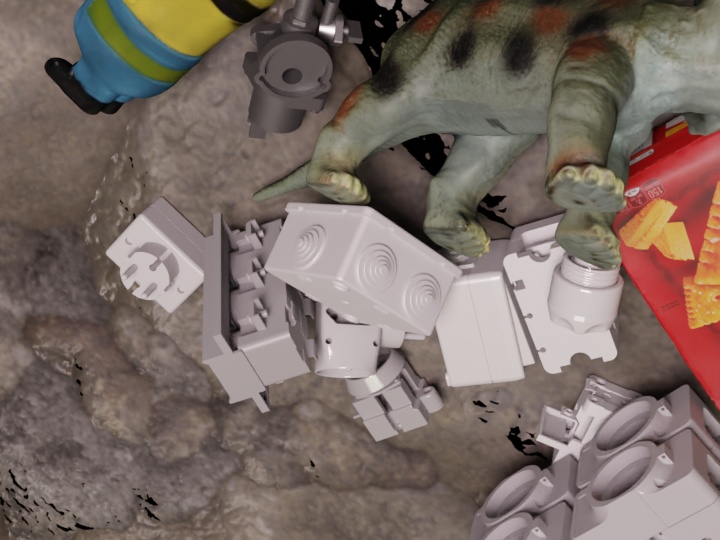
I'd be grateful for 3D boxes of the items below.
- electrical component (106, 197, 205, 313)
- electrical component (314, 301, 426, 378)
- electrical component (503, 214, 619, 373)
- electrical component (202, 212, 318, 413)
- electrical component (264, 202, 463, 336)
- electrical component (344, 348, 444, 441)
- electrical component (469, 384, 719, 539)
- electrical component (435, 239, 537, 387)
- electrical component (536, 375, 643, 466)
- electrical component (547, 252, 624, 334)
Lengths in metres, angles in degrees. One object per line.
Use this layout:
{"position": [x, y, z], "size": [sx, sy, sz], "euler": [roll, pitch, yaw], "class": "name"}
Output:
{"position": [-0.147, -0.003, 0.772], "size": [0.066, 0.076, 0.047], "euler": [44, 117, -8], "class": "electrical component"}
{"position": [0.008, 0.035, 0.754], "size": [0.079, 0.043, 0.077], "euler": [4, 75, -13], "class": "electrical component"}
{"position": [0.135, 0.013, 0.714], "size": [0.050, 0.055, 0.089], "euler": [-16, 109, 22], "class": "electrical component"}
{"position": [-0.069, 0.023, 0.730], "size": [0.063, 0.121, 0.078], "euler": [-18, 131, 9], "class": "electrical component"}
{"position": [0.000, 0.000, 0.676], "size": [0.100, 0.048, 0.100], "euler": [32, 165, -35], "class": "electrical component"}
{"position": [0.020, 0.088, 0.788], "size": [0.066, 0.048, 0.055], "euler": [-23, 114, 24], "class": "electrical component"}
{"position": [0.151, 0.161, 0.702], "size": [0.186, 0.105, 0.060], "euler": [-38, 99, 27], "class": "electrical component"}
{"position": [0.084, 0.022, 0.729], "size": [0.061, 0.061, 0.096], "euler": [-8, 112, 19], "class": "electrical component"}
{"position": [0.170, 0.113, 0.760], "size": [0.081, 0.042, 0.063], "euler": [22, 117, 4], "class": "electrical component"}
{"position": [0.138, 0.004, 0.651], "size": [0.043, 0.043, 0.062], "euler": [11, 117, 10], "class": "electrical component"}
